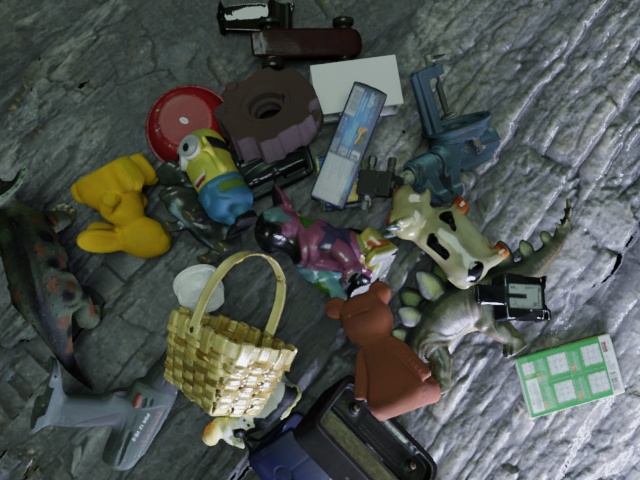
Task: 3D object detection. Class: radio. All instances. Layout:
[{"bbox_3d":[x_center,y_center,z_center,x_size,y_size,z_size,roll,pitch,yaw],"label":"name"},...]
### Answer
[{"bbox_3d":[0.078,0.338,0.858,0.229,0.131,0.073,47,129,-1],"label":"radio"}]

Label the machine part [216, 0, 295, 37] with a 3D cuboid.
[{"bbox_3d":[-0.116,-0.393,0.966,0.139,0.039,0.084,3,90,-4],"label":"machine part"}]

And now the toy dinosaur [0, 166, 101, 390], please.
[{"bbox_3d":[-0.440,0.048,0.834,0.131,0.192,0.404,-25,86,-3],"label":"toy dinosaur"}]

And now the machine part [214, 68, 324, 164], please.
[{"bbox_3d":[-0.084,-0.209,0.883,0.179,0.056,0.179,-5,58,8],"label":"machine part"}]

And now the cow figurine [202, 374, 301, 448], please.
[{"bbox_3d":[-0.114,0.287,0.894,0.098,0.068,0.167,43,86,-9],"label":"cow figurine"}]

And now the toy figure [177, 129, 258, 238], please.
[{"bbox_3d":[-0.162,-0.093,0.856,0.082,0.089,0.180,-37,81,17],"label":"toy figure"}]

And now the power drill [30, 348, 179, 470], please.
[{"bbox_3d":[-0.332,0.241,0.853,0.207,0.086,0.232,21,90,-36],"label":"power drill"}]

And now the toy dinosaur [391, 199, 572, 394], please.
[{"bbox_3d":[0.263,0.106,0.908,0.471,0.105,0.198,-31,86,-6],"label":"toy dinosaur"}]

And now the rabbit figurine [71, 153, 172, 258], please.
[{"bbox_3d":[-0.324,-0.038,0.890,0.162,0.122,0.173,-32,106,-2],"label":"rabbit figurine"}]

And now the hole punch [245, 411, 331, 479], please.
[{"bbox_3d":[-0.047,0.363,0.879,0.116,0.092,0.142,-41,92,-2],"label":"hole punch"}]

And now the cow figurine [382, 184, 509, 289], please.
[{"bbox_3d":[0.186,-0.008,0.851,0.127,0.085,0.195,-39,82,-8],"label":"cow figurine"}]

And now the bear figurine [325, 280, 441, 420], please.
[{"bbox_3d":[0.093,0.171,0.827,0.120,0.131,0.196,-26,68,10],"label":"bear figurine"}]

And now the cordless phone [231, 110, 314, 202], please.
[{"bbox_3d":[-0.106,-0.173,0.937,0.147,0.088,0.184,-25,76,-4],"label":"cordless phone"}]

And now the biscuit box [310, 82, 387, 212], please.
[{"bbox_3d":[0.047,-0.151,0.880,0.059,0.063,0.202,22,88,3],"label":"biscuit box"}]

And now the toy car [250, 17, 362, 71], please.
[{"bbox_3d":[-0.023,-0.344,0.948,0.202,0.053,0.089,-8,99,-15],"label":"toy car"}]

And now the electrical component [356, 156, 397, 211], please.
[{"bbox_3d":[0.094,-0.092,0.885,0.063,0.021,0.094,10,85,29],"label":"electrical component"}]

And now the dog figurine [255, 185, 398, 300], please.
[{"bbox_3d":[-0.002,-0.003,0.903,0.191,0.108,0.219,-28,63,-40],"label":"dog figurine"}]

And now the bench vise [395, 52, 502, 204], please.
[{"bbox_3d":[0.199,-0.189,0.911,0.224,0.129,0.240,-23,107,-12],"label":"bench vise"}]

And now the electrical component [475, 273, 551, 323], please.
[{"bbox_3d":[0.296,0.091,0.841,0.119,0.047,0.075,-1,76,-5],"label":"electrical component"}]

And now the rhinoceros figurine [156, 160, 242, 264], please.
[{"bbox_3d":[-0.203,-0.050,0.897,0.190,0.073,0.112,50,41,-10],"label":"rhinoceros figurine"}]
